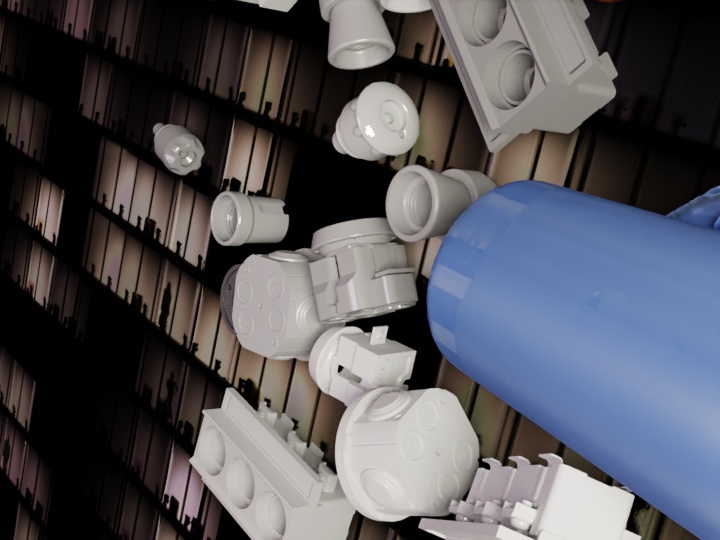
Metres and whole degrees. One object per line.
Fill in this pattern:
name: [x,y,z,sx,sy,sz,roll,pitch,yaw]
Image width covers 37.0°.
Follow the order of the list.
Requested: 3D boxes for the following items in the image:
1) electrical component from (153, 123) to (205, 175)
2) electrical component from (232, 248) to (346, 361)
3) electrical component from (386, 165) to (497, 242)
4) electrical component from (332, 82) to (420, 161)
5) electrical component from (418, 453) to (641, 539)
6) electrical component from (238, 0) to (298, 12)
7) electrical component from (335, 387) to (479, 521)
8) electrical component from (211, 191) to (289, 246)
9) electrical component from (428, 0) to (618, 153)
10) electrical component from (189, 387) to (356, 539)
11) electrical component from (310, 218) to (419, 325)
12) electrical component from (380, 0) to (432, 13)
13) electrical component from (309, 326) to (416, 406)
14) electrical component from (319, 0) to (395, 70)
electrical component: [-0.157,-0.106,0.901,0.061,0.035,0.035,43,122,44]
electrical component: [-0.050,0.025,0.757,0.080,0.051,0.080,0,89,50]
electrical component: [0.050,-0.038,0.634,0.045,0.055,0.045,-1,89,50]
electrical component: [0.005,-0.092,0.699,0.062,0.048,0.048,-18,76,56]
electrical component: [0.088,0.133,0.547,0.063,0.079,0.121,-67,8,-16]
electrical component: [-0.065,-0.227,0.770,0.096,0.062,0.061,-28,68,47]
electrical component: [0.028,0.109,0.640,0.051,0.080,0.080,-12,80,45]
electrical component: [-0.082,-0.038,0.800,0.040,0.046,0.040,-1,89,50]
electrical component: [0.086,-0.135,0.585,0.079,0.063,0.121,-40,60,43]
electrical component: [-0.061,0.147,0.759,0.121,0.063,0.078,37,117,44]
electrical component: [0.000,0.000,0.693,0.078,0.058,0.057,-20,78,49]
electrical component: [0.032,-0.193,0.666,0.045,0.045,0.055,-14,79,50]
electrical component: [0.000,0.065,0.702,0.055,0.048,0.066,23,107,40]
electrical component: [-0.003,-0.166,0.708,0.045,0.045,0.055,-23,72,48]
